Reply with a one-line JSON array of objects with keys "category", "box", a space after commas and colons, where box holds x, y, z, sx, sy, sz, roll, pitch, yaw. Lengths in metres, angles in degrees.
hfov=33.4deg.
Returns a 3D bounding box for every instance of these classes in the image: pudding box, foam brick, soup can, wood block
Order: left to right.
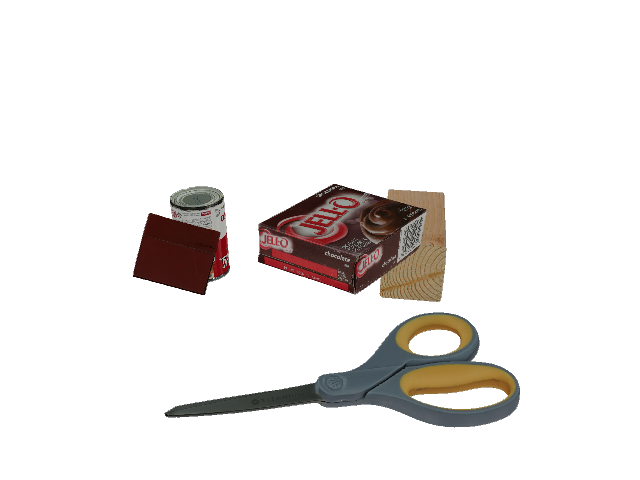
[{"category": "foam brick", "box": [-0.147, 0.014, 1.094, 0.078, 0.051, 0.053, 16, 27, -6]}, {"category": "soup can", "box": [-0.149, -0.008, 1.318, 0.068, 0.102, 0.068, -2, 26, 1]}, {"category": "pudding box", "box": [0.018, -0.004, 0.836, 0.090, 0.039, 0.113, 18, 26, 28]}, {"category": "wood block", "box": [0.140, 0.004, 1.604, 0.091, 0.090, 0.206, 4, 25, 4]}]

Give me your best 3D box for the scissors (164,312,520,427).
[{"category": "scissors", "box": [0.015, 0.075, 0.629, 0.201, 0.016, 0.096, 3, 37, 0]}]
